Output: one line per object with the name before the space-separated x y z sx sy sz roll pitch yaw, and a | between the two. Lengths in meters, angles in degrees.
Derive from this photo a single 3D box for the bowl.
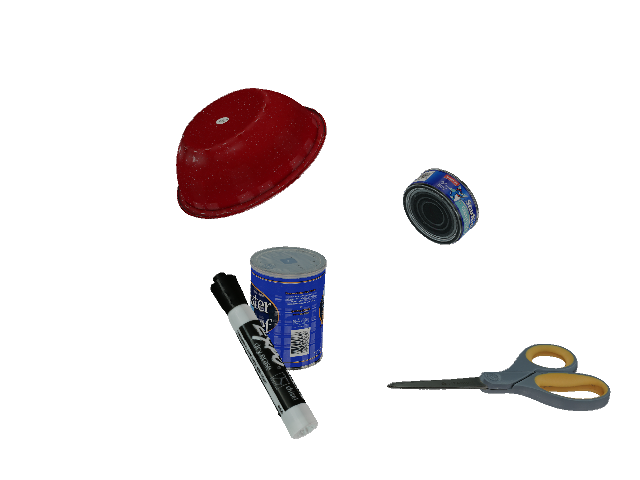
bowl | -0.078 -0.094 1.007 0.162 0.055 0.162 -21 35 16

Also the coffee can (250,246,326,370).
coffee can | -0.045 0.091 1.450 0.103 0.140 0.103 2 20 -1

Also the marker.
marker | -0.038 0.071 0.684 0.020 0.121 0.020 -26 -24 -13

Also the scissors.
scissors | 0.156 0.116 0.950 0.201 0.016 0.096 8 27 -4

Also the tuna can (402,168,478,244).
tuna can | 0.137 -0.038 1.225 0.033 0.086 0.086 -40 24 -31
